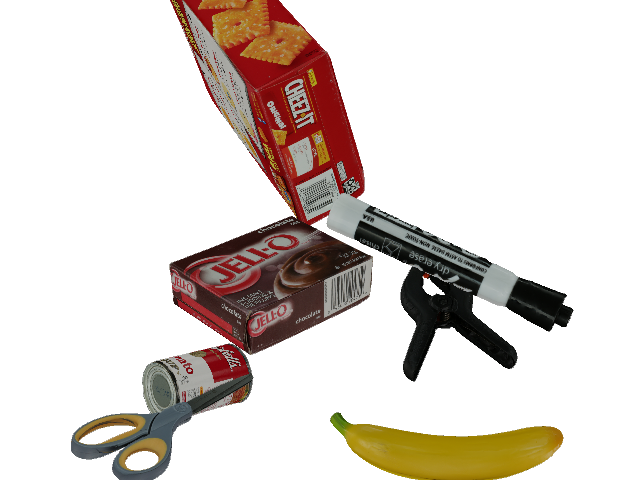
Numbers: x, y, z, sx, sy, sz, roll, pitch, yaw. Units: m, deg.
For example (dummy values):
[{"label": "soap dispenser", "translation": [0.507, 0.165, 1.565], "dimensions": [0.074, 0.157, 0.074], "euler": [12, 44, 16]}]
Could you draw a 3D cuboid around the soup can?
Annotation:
[{"label": "soup can", "translation": [-0.135, 0.155, 1.167], "dimensions": [0.102, 0.068, 0.069], "euler": [-9, 6, -42]}]

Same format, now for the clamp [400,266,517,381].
[{"label": "clamp", "translation": [0.142, 0.081, 1.150], "dimensions": [0.120, 0.171, 0.039], "euler": [4, -44, -7]}]

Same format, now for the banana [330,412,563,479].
[{"label": "banana", "translation": [0.107, 0.169, 0.874], "dimensions": [0.197, 0.037, 0.069], "euler": [6, 37, -3]}]

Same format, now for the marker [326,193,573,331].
[{"label": "marker", "translation": [0.060, 0.010, 0.498], "dimensions": [0.121, 0.020, 0.020], "euler": [25, 7, 14]}]

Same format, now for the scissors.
[{"label": "scissors", "translation": [-0.124, 0.169, 0.967], "dimensions": [0.201, 0.016, 0.096], "euler": [-11, 33, -33]}]

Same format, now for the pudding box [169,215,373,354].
[{"label": "pudding box", "translation": [-0.034, 0.028, 0.739], "dimensions": [0.113, 0.039, 0.090], "euler": [-21, 34, -36]}]

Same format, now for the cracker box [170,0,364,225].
[{"label": "cracker box", "translation": [-0.050, -0.140, 0.909], "dimensions": [0.072, 0.164, 0.214], "euler": [-29, 49, -8]}]
